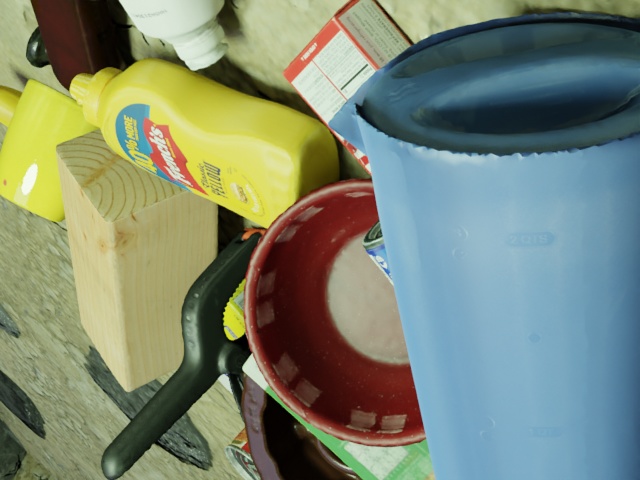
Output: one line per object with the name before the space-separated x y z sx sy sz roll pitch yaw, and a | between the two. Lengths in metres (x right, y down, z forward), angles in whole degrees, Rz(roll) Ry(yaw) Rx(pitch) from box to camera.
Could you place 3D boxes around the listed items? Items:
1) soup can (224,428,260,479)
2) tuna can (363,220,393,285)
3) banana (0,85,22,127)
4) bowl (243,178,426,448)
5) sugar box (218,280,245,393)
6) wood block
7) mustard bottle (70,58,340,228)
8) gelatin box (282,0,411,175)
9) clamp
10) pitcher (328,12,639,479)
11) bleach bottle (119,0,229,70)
soup can | -0.024 0.170 0.933 0.068 0.102 0.068 36 153 21
tuna can | 0.064 -0.011 0.549 0.034 0.086 0.086 51 155 -7
banana | -0.219 -0.069 0.928 0.198 0.069 0.037 50 117 11
bowl | 0.037 0.040 0.645 0.162 0.055 0.162 3 101 17
sugar box | -0.066 0.087 0.941 0.093 0.048 0.176 50 153 -5
wood block | -0.139 0.012 0.835 0.090 0.090 0.206 49 151 32
mustard bottle | -0.082 -0.068 0.688 0.192 0.058 0.096 25 153 21
gelatin box | 0.030 -0.078 0.569 0.089 0.030 0.073 48 153 -4
clamp | -0.063 0.097 0.816 0.164 0.210 0.036 25 169 -36
pitcher | 0.105 0.036 0.452 0.149 0.144 0.243 -134 28 -56
bleach bottle | -0.127 -0.204 0.586 0.103 0.068 0.250 14 142 49
